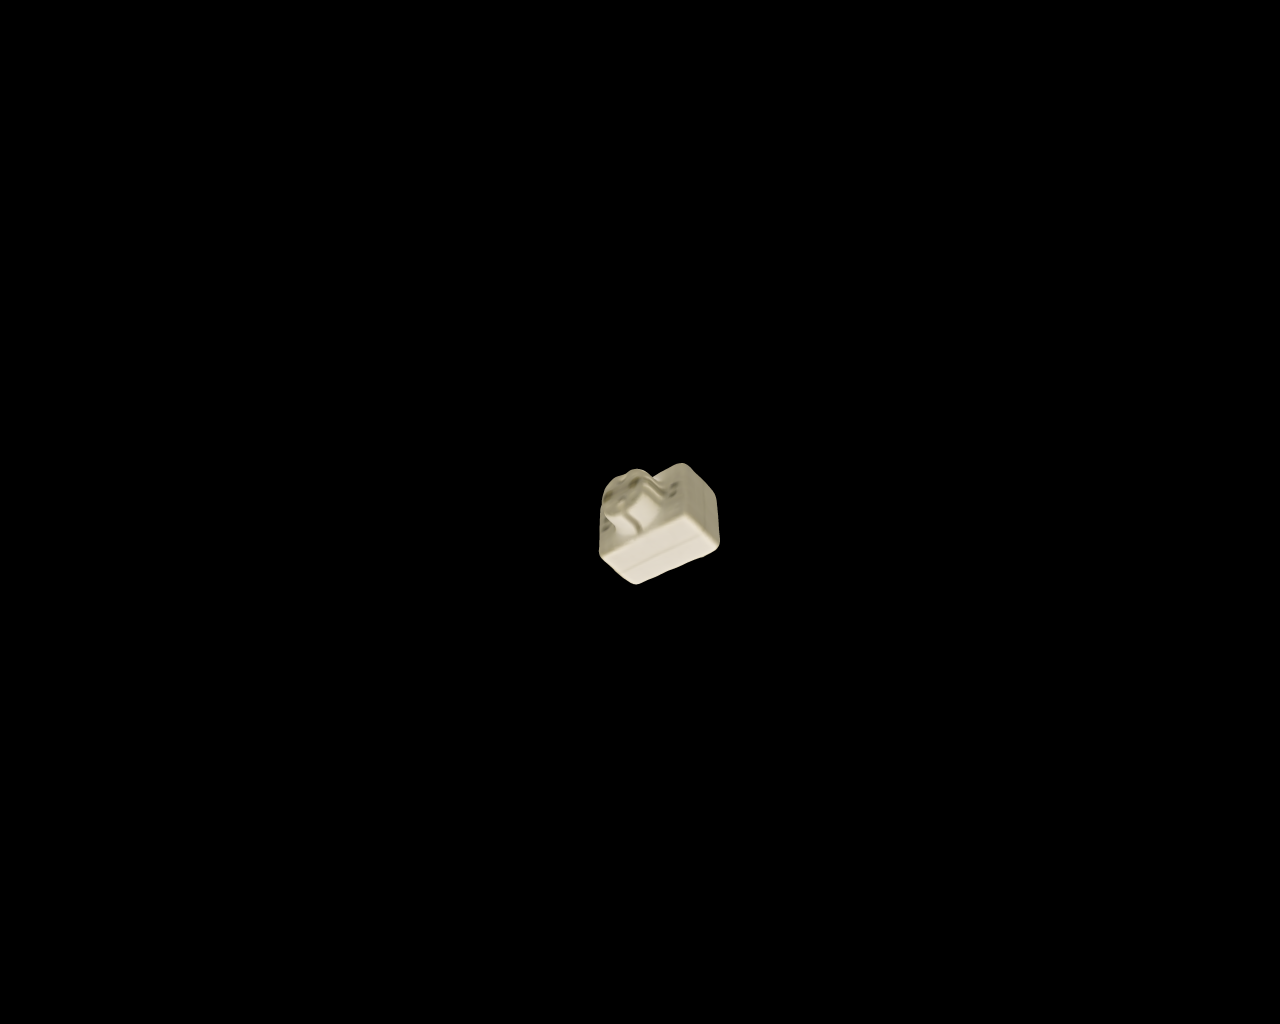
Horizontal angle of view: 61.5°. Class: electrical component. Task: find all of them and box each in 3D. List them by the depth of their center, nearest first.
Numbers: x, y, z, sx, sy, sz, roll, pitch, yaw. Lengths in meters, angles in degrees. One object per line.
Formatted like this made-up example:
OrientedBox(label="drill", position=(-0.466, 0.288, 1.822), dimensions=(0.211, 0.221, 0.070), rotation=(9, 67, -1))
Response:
OrientedBox(label="electrical component", position=(0.001, -0.003, 0.650), dimensions=(0.065, 0.047, 0.076), rotation=(-26, -49, 25))
